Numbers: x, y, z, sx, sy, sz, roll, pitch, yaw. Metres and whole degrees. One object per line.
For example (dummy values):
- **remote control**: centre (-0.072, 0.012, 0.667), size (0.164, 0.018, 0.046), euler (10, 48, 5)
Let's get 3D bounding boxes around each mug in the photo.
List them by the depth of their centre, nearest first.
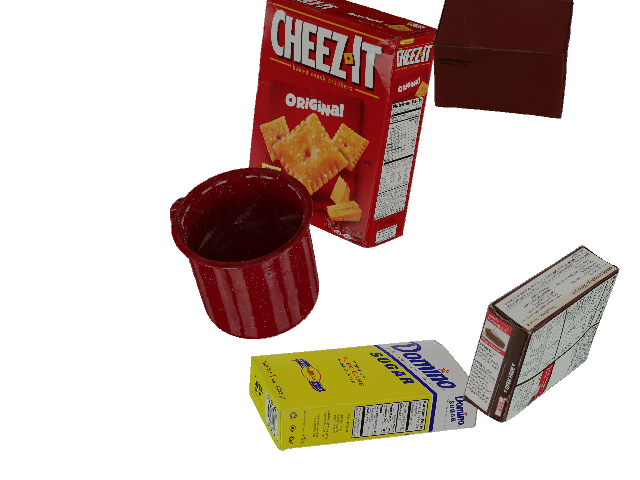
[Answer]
- **mug**: centre (-0.055, 0.008, 0.720), size (0.117, 0.081, 0.093), euler (22, 53, 29)

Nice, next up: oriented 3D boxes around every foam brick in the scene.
- **foam brick**: centre (0.110, -0.112, 0.640), size (0.078, 0.051, 0.053), euler (8, -37, 13)

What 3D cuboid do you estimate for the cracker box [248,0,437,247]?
- **cracker box**: centre (0.014, -0.119, 1.043), size (0.164, 0.214, 0.071), euler (26, 31, 33)

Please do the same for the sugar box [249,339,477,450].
- **sugar box**: centre (0.036, 0.128, 0.906), size (0.176, 0.048, 0.093), euler (-6, 25, -18)

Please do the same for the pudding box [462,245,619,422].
- **pudding box**: centre (0.155, 0.065, 0.748), size (0.039, 0.090, 0.113), euler (33, 43, 31)
